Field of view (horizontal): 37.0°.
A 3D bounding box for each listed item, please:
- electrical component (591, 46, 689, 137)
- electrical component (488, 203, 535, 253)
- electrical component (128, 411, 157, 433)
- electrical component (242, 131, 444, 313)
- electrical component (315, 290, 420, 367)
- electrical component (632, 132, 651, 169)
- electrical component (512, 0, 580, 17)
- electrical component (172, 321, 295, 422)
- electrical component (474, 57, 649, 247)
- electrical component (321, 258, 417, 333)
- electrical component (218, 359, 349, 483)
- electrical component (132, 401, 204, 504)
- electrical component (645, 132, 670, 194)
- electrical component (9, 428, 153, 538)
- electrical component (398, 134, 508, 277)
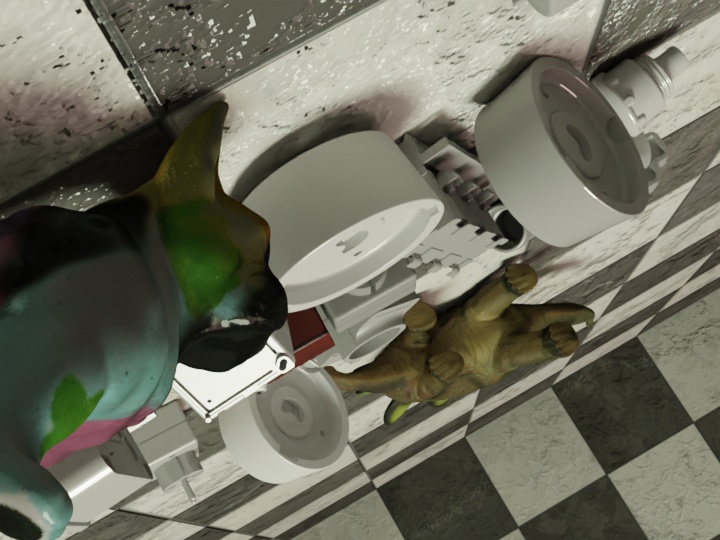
[{"bbox_3d":[0.187,-0.122,0.711,0.062,0.048,0.048,-38,165,1],"label":"electrical component"},{"bbox_3d":[0.126,-0.037,0.877,0.040,0.040,0.046,-40,168,32],"label":"electrical component"},{"bbox_3d":[-0.190,0.088,0.624,0.121,0.063,0.079,-32,165,5],"label":"electrical component"},{"bbox_3d":[-0.016,-0.031,0.578,0.108,0.060,0.108,-28,165,-8],"label":"electrical component"},{"bbox_3d":[-0.002,0.033,0.819,0.050,0.055,0.089,-17,160,-41],"label":"electrical component"},{"bbox_3d":[0.181,-0.087,0.806,0.077,0.044,0.079,-26,165,-16],"label":"electrical component"},{"bbox_3d":[0.101,-0.145,0.476,0.078,0.040,0.040,-31,165,-1],"label":"electrical component"},{"bbox_3d":[-0.081,0.030,0.584,0.062,0.061,0.096,-34,121,10],"label":"electrical component"},{"bbox_3d":[0.114,-0.065,0.640,0.060,0.108,0.108,-34,166,35],"label":"electrical component"},{"bbox_3d":[0.000,0.000,0.735,0.066,0.047,0.076,-29,165,-7],"label":"electrical component"},{"bbox_3d":[-0.069,0.127,0.907,0.060,0.108,0.108,-35,166,37],"label":"electrical component"},{"bbox_3d":[-0.155,0.159,0.892,0.047,0.076,0.065,-27,164,-16],"label":"electrical component"},{"bbox_3d":[0.210,-0.075,0.881,0.078,0.058,0.057,-29,162,-6],"label":"electrical component"},{"bbox_3d":[-0.161,0.071,0.530,0.057,0.113,0.078,-33,165,-2],"label":"electrical component"},{"bbox_3d":[0.047,-0.037,0.677,0.079,0.063,0.121,-34,164,16],"label":"electrical component"}]
